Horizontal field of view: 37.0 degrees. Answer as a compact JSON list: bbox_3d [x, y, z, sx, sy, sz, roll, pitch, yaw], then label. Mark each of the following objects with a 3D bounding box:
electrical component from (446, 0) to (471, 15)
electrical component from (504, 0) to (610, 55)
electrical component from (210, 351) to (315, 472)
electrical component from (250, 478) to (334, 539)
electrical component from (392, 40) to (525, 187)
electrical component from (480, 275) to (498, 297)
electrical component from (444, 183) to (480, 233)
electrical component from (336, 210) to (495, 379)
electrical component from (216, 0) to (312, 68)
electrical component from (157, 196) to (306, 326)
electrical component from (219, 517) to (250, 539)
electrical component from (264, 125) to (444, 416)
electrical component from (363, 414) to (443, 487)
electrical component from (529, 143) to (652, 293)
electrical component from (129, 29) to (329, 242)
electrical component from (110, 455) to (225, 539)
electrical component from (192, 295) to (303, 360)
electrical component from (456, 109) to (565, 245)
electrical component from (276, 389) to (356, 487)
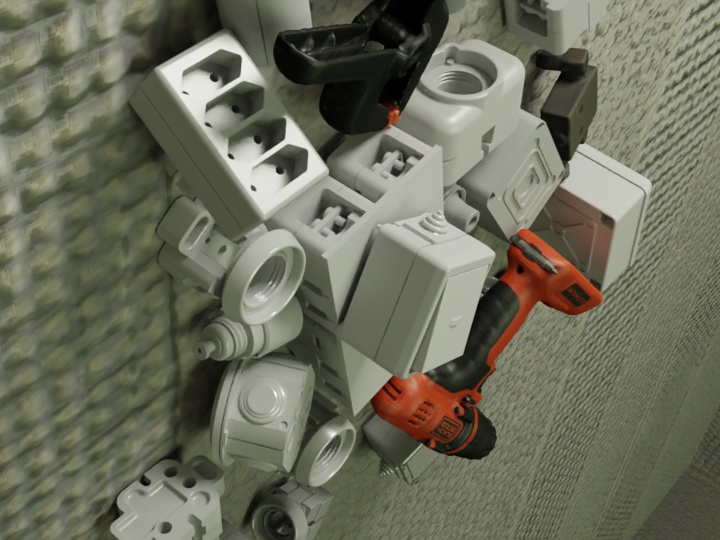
[{"bbox_3d":[0.056,-0.181,0.628,0.062,0.048,0.048,-46,153,-38],"label":"electrical component"},{"bbox_3d":[0.146,-0.202,0.756,0.089,0.050,0.055,-50,154,-15],"label":"electrical component"},{"bbox_3d":[-0.063,0.090,0.691,0.080,0.051,0.080,12,90,-83],"label":"electrical component"},{"bbox_3d":[-0.056,0.197,0.858,0.055,0.048,0.066,-18,135,-64],"label":"electrical component"},{"bbox_3d":[0.064,-0.108,0.713,0.095,0.054,0.059,-41,150,-31],"label":"electrical component"},{"bbox_3d":[0.112,0.034,0.980,0.040,0.040,0.046,-26,147,-48],"label":"electrical component"},{"bbox_3d":[0.054,-0.048,0.754,0.043,0.062,0.043,-42,151,-30],"label":"electrical component"},{"bbox_3d":[0.039,0.011,0.651,0.062,0.061,0.096,-16,133,-54],"label":"electrical component"},{"bbox_3d":[-0.047,-0.138,0.493,0.043,0.043,0.081,-45,152,-25],"label":"electrical component"},{"bbox_3d":[-0.068,-0.005,0.592,0.058,0.057,0.078,-56,155,-3],"label":"electrical component"},{"bbox_3d":[-0.121,0.222,0.750,0.096,0.061,0.061,-20,136,-52],"label":"electrical component"},{"bbox_3d":[0.000,0.000,0.715,0.105,0.060,0.186,-45,152,-24],"label":"electrical component"},{"bbox_3d":[0.045,0.144,0.966,0.096,0.061,0.061,-44,152,-13],"label":"electrical component"},{"bbox_3d":[0.188,-0.052,0.935,0.056,0.109,0.108,-42,151,-24],"label":"electrical component"},{"bbox_3d":[-0.070,-0.058,0.519,0.047,0.083,0.076,-39,-173,-33],"label":"electrical component"},{"bbox_3d":[-0.121,0.165,0.691,0.078,0.058,0.057,-38,146,-35],"label":"electrical component"},{"bbox_3d":[-0.070,0.035,0.654,0.078,0.040,0.040,-27,141,-47],"label":"electrical component"},{"bbox_3d":[0.104,-0.076,0.817,0.078,0.057,0.113,-56,155,-3],"label":"electrical component"},{"bbox_3d":[-0.041,0.121,0.783,0.058,0.057,0.078,-30,143,-45],"label":"electrical component"}]
